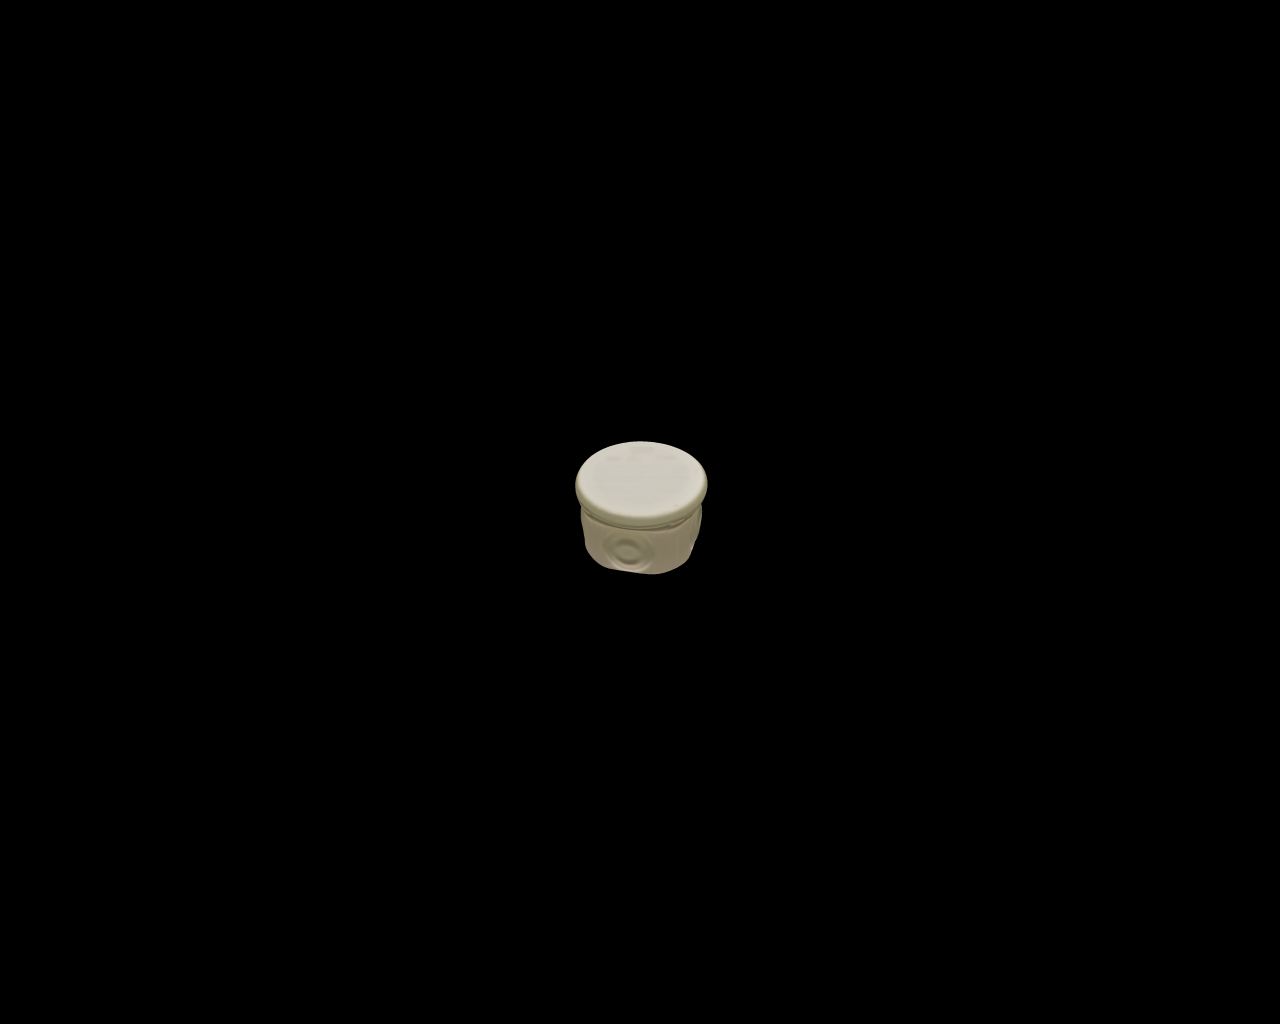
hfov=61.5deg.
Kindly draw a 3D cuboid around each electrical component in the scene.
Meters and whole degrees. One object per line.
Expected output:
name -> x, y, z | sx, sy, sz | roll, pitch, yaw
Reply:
electrical component -> 0.001, -0.003, 0.650 | 0.080, 0.050, 0.080 | 0, 39, 0
